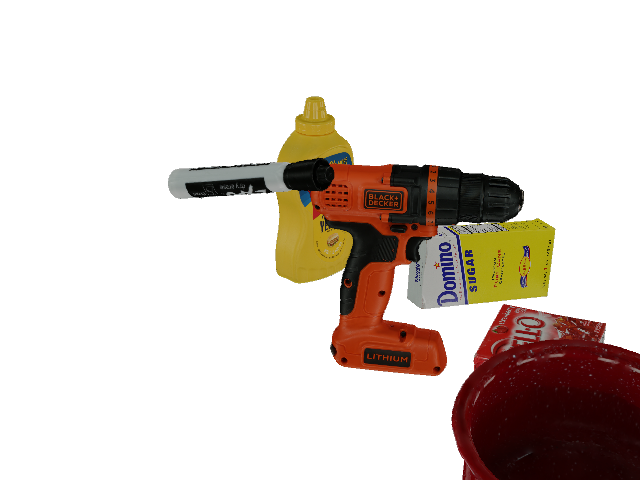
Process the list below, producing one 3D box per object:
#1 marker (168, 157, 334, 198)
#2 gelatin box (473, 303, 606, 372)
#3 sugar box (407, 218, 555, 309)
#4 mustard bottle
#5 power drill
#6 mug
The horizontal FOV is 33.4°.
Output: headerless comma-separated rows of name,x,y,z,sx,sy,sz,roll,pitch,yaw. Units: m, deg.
marker,-0.042,-0.036,0.631,0.121,0.020,0.020,-1,0,39
gelatin box,0.147,0.077,0.713,0.073,0.030,0.089,10,23,20
sugar box,0.195,0.028,1.293,0.176,0.093,0.048,-6,20,-22
mustard bottle,-0.005,-0.057,1.122,0.096,0.192,0.058,-21,31,-39
power drill,0.081,0.024,0.948,0.184,0.188,0.057,5,17,9
mug,0.105,0.098,0.391,0.117,0.081,0.093,5,36,9
